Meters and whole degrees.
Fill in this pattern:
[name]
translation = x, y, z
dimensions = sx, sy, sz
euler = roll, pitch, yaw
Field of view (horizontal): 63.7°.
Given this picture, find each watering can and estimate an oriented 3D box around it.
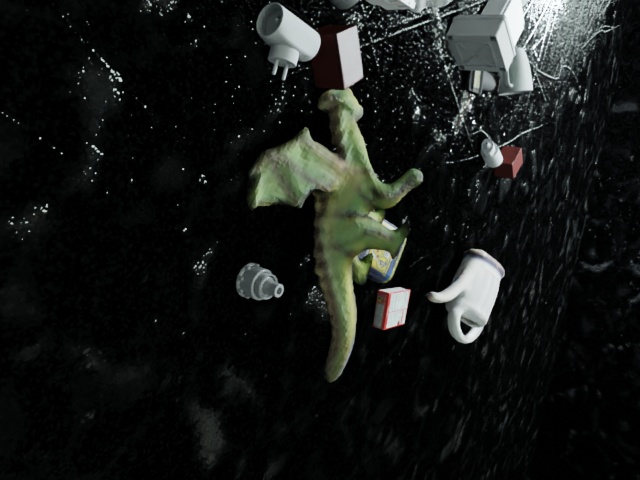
[watering can]
translation = 0.356, 0.121, 1.241
dimensions = 0.342, 0.104, 0.227
euler = 45, 64, -49

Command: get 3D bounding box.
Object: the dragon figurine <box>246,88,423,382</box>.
[dragon figurine]
translation = 0.002, -0.036, 0.716
dimensions = 0.241, 0.121, 0.416
euler = 28, 69, -23

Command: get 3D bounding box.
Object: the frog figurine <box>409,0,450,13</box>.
[frog figurine]
translation = 0.203, -0.465, 0.883
dimensions = 0.157, 0.124, 0.137
euler = -46, 160, 21
